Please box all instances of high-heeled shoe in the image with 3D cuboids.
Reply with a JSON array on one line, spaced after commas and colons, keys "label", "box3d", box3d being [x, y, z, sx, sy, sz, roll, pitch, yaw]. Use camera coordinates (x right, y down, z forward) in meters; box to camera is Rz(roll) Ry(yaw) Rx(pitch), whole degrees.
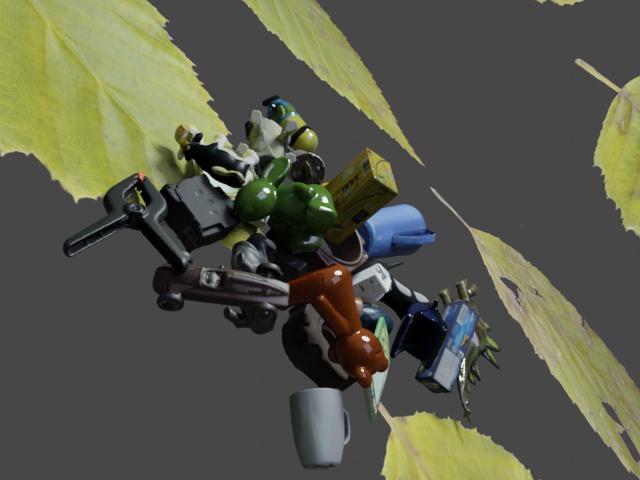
[{"label": "high-heeled shoe", "box3d": [0.165, 0.154, 1.203, 0.145, 0.086, 0.248, -20, 86, -29]}]

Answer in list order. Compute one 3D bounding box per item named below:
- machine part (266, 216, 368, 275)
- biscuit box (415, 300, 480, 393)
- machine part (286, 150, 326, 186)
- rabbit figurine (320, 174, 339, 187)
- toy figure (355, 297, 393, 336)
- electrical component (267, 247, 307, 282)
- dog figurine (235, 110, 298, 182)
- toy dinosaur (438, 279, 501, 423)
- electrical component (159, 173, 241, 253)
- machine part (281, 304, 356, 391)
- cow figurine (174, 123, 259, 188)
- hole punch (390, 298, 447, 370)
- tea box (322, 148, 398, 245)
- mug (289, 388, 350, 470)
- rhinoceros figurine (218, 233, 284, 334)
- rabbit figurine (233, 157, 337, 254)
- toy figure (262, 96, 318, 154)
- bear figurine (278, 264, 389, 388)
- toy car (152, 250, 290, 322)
[{"label": "machine part", "box3d": [-0.002, -0.003, 1.122, 0.201, 0.087, 0.201, 53, 28, 6]}, {"label": "biscuit box", "box3d": [0.280, 0.230, 1.175, 0.059, 0.063, 0.203, 40, 60, -15]}, {"label": "machine part", "box3d": [-0.036, -0.158, 1.190, 0.079, 0.079, 0.243, 41, 2, -15]}, {"label": "rabbit figurine", "box3d": [0.095, -0.130, 1.359, 0.122, 0.162, 0.173, 44, 10, 14]}, {"label": "toy figure", "box3d": [0.079, 0.152, 1.086, 0.154, 0.058, 0.064, 29, 30, -24]}, {"label": "electrical component", "box3d": [-0.049, 0.057, 0.994, 0.102, 0.078, 0.045, 24, 45, 28]}, {"label": "dog figurine", "box3d": [-0.123, -0.187, 1.161, 0.121, 0.172, 0.191, 22, -2, -13]}, {"label": "toy dinosaur", "box3d": [0.361, 0.242, 1.322, 0.198, 0.105, 0.471, 51, 34, -5]}, {"label": "electrical component", "box3d": [-0.205, -0.051, 0.930, 0.115, 0.058, 0.134, 53, 30, 2]}, {"label": "machine part", "box3d": [0.013, 0.180, 0.964, 0.179, 0.056, 0.179, 35, 32, -27]}, {"label": "cow figurine", "box3d": [-0.201, -0.152, 0.979, 0.167, 0.068, 0.098, 27, 26, 0]}, {"label": "hole punch", "box3d": [0.199, 0.195, 1.135, 0.092, 0.142, 0.116, 16, 16, -4]}, {"label": "tea box", "box3d": [0.062, -0.082, 1.041, 0.068, 0.169, 0.098, 28, 38, -31]}, {"label": "mug", "box3d": [0.004, 0.290, 0.815, 0.109, 0.081, 0.107, 32, 44, -43]}, {"label": "rhinoceros figurine", "box3d": [-0.110, 0.065, 0.910, 0.112, 0.073, 0.190, 24, 39, -36]}, {"label": "rabbit figurine", "box3d": [-0.068, -0.073, 0.963, 0.170, 0.121, 0.159, 10, 55, -21]}, {"label": "toy figure", "box3d": [-0.075, -0.281, 1.333, 0.082, 0.089, 0.180, -8, 65, -48]}, {"label": "bear figurine", "box3d": [0.026, 0.142, 0.876, 0.120, 0.132, 0.195, -24, 94, -60]}, {"label": "toy car", "box3d": [-0.145, 0.066, 0.797, 0.202, 0.053, 0.089, 8, 50, -4]}]
